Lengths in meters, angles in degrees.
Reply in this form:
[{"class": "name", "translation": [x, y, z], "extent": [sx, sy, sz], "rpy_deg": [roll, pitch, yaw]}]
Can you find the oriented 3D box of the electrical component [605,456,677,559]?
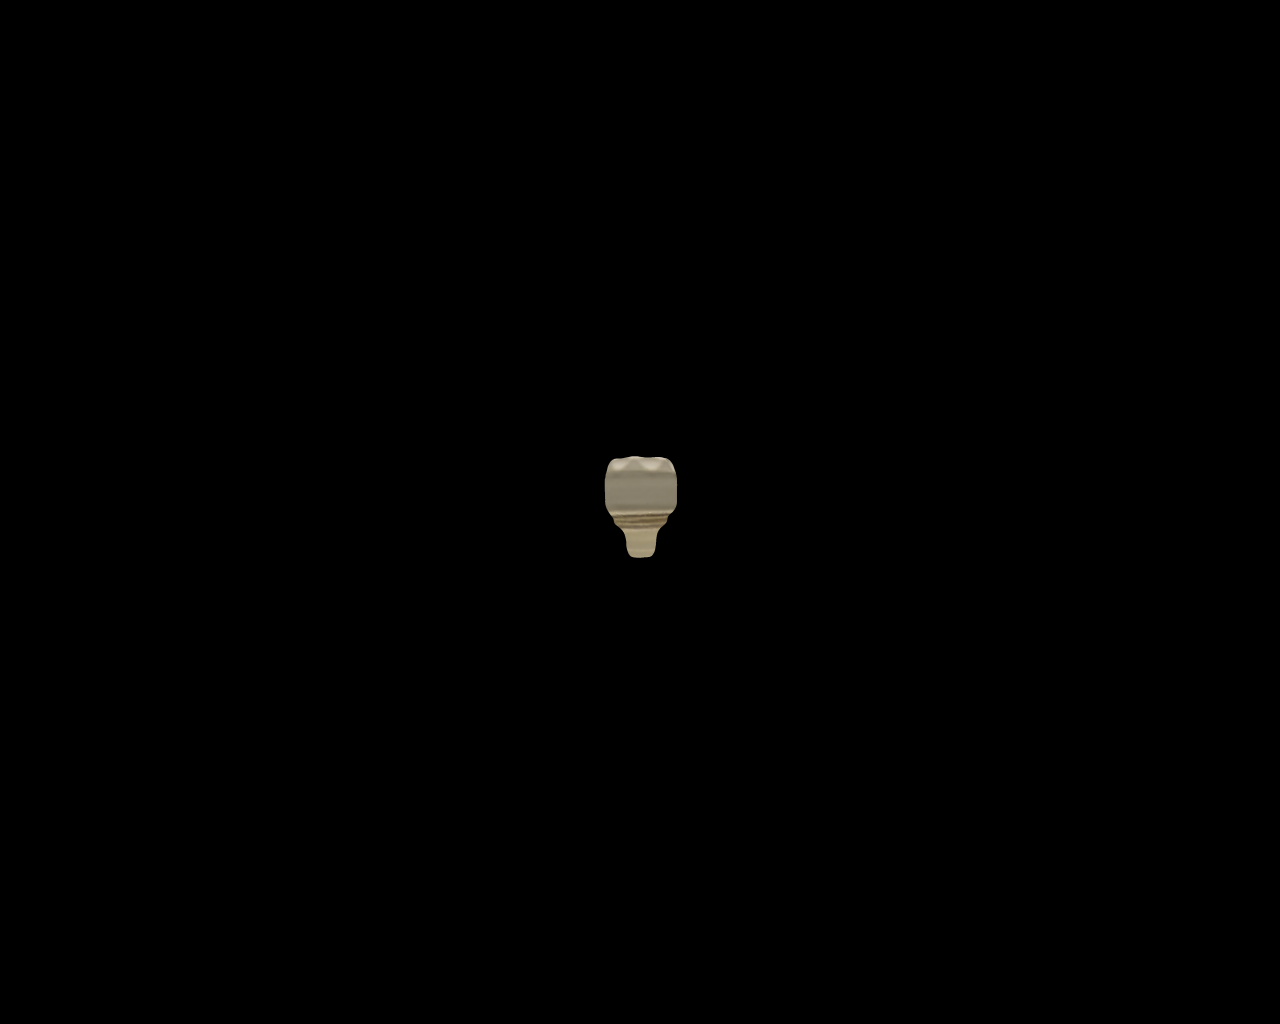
[{"class": "electrical component", "translation": [0.001, -0.003, 0.650], "extent": [0.043, 0.062, 0.043], "rpy_deg": [0, 0, 0]}]
